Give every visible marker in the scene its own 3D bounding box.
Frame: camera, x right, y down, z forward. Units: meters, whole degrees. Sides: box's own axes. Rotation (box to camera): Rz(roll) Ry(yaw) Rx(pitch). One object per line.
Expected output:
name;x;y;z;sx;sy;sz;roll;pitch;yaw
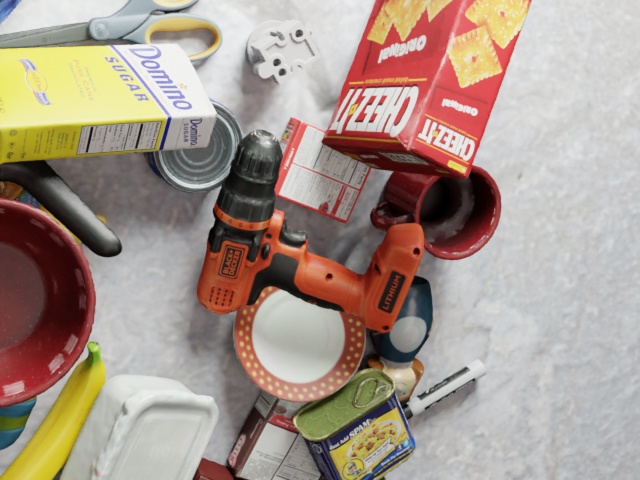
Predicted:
marker;0.121;0.163;1.124;0.121;0.020;0.020;-28;115;-13

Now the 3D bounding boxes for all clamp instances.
clamp;-0.239;-0.086;0.861;0.210;0.036;0.164;21;53;-11

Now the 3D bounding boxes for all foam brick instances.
foam brick;-0.103;0.251;1.037;0.078;0.051;0.053;28;95;-27

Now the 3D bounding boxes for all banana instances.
banana;-0.244;0.178;0.946;0.198;0.037;0.069;-59;152;-7

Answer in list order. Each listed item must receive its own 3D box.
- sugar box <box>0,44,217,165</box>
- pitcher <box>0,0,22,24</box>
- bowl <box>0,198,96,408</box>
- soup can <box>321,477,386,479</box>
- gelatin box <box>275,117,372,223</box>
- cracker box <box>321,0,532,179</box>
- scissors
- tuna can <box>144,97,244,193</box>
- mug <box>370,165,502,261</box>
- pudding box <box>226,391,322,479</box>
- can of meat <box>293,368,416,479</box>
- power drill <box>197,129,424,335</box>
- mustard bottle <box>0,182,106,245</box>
sugar box;-0.180;-0.111;0.847;0.175;0.093;0.048;-10;143;-28
pitcher;-0.273;-0.206;0.757;0.149;0.145;0.242;35;76;-24
bowl;-0.257;0.046;0.826;0.162;0.055;0.162;-1;94;-14
soup can;0.023;0.284;1.091;0.068;0.069;0.102;10;101;-26
gelatin box;0.000;-0.064;0.997;0.089;0.030;0.073;21;96;-27
cracker box;0.094;-0.167;0.914;0.072;0.164;0.214;22;87;-25
scissors;-0.175;-0.195;0.891;0.201;0.016;0.096;4;102;-24
tuna can;-0.111;-0.085;0.941;0.086;0.034;0.086;-7;108;-21
mug;0.103;-0.032;1.021;0.117;0.082;0.093;-19;112;-17
pudding box;-0.027;0.193;1.060;0.090;0.039;0.113;26;96;-28
can of meat;0.036;0.188;1.031;0.102;0.058;0.084;-31;118;-14
power drill;-0.006;0.001;0.955;0.187;0.057;0.185;15;122;-6
mustard bottle;-0.272;-0.021;0.877;0.191;0.058;0.096;6;86;-25
